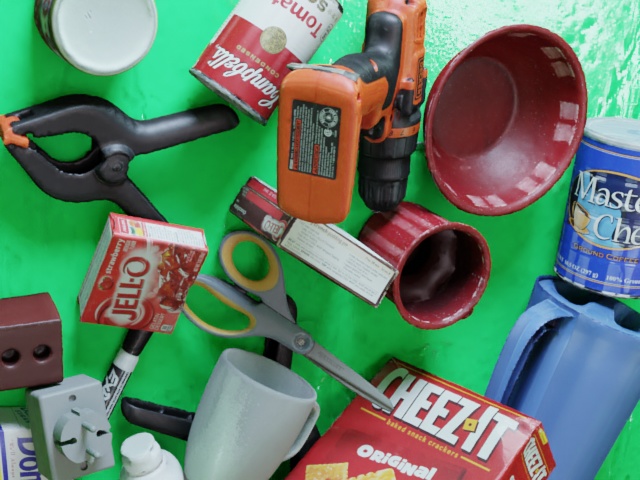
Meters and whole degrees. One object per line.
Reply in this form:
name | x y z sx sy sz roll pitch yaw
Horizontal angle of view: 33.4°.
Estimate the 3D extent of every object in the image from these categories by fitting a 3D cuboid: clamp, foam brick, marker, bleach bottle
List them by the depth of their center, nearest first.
foam brick | -0.227 0.075 0.766 0.078 0.051 0.053 -7 113 -26
clamp | -0.148 -0.049 0.767 0.171 0.039 0.120 5 108 -28
marker | -0.163 0.115 0.837 0.020 0.020 0.121 23 98 -33
bleach bottle | -0.109 0.267 0.877 0.068 0.103 0.251 -24 120 -15
clamp | -0.064 0.165 0.899 0.164 0.036 0.210 -27 117 -15

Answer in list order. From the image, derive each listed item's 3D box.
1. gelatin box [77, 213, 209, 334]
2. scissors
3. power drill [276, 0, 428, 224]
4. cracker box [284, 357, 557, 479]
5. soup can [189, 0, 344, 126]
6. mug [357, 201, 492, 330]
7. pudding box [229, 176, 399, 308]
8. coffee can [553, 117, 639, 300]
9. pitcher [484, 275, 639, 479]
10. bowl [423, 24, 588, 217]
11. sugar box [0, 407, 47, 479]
gelatin box | -0.132 0.027 0.790 0.073 0.030 0.089 11 125 -26
scissors | -0.016 0.060 0.854 0.201 0.016 0.096 22 87 -11
power drill | 0.028 -0.080 0.781 0.187 0.057 0.184 -49 145 -58
cracker box | 0.064 0.212 0.874 0.213 0.164 0.072 -46 134 -25
soup can | -0.038 -0.143 0.769 0.068 0.069 0.102 35 91 -34
mug | 0.088 0.024 0.895 0.093 0.082 0.117 -47 123 -3
pudding box | -0.006 0.001 0.831 0.113 0.090 0.039 31 93 -34
coffee can | 0.273 -0.031 0.959 0.102 0.103 0.140 -4 112 -27
pitcher | 0.210 0.163 0.993 0.149 0.145 0.243 22 104 0
bowl | 0.143 -0.103 0.888 0.161 0.055 0.162 -10 114 -24
sugar box | -0.271 0.172 0.787 0.175 0.048 0.093 5 107 -28
